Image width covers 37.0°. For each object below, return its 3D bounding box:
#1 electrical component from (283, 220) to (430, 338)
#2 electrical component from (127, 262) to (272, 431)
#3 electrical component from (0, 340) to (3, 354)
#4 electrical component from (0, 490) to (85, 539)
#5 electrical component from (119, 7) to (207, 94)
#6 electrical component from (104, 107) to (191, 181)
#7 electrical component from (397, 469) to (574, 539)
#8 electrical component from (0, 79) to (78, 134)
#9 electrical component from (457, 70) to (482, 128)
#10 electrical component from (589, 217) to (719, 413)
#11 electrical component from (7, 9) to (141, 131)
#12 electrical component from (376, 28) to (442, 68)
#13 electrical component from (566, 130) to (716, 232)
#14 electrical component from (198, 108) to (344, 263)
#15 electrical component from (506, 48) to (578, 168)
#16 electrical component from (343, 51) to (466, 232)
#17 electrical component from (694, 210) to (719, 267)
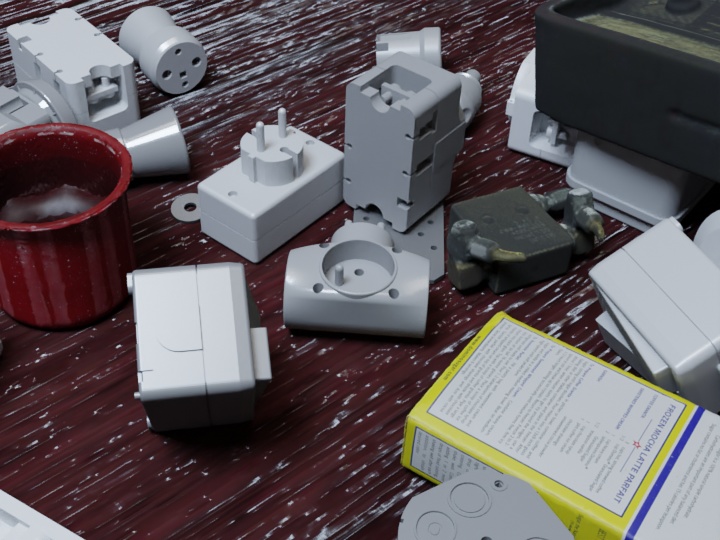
[{"bbox_3d":[0.000,0.000,0.602,0.077,0.044,0.079,4,46,2],"label":"electrical component"},{"bbox_3d":[-0.077,0.040,0.526,0.061,0.096,0.061,-5,72,-8],"label":"electrical component"},{"bbox_3d":[-0.237,0.042,0.543,0.089,0.050,0.055,4,41,2],"label":"electrical component"},{"bbox_3d":[-0.147,0.136,0.414,0.150,0.089,0.061,23,46,21],"label":"electrical component"},{"bbox_3d":[-0.141,-0.157,0.771,0.045,0.045,0.055,-24,49,-26],"label":"electrical component"},{"bbox_3d":[-0.145,-0.075,0.684,0.065,0.044,0.044,-17,46,-13],"label":"electrical component"},{"bbox_3d":[0.051,0.130,0.458,0.080,0.051,0.080,2,42,-1],"label":"electrical component"},{"bbox_3d":[-0.216,-0.085,0.680,0.078,0.058,0.057,31,53,28],"label":"electrical component"},{"bbox_3d":[0.069,-0.121,0.748,0.035,0.035,0.061,18,42,17],"label":"electrical component"},{"bbox_3d":[0.167,0.033,0.554,0.061,0.061,0.096,-34,48,0],"label":"electrical component"},{"bbox_3d":[-0.193,-0.128,0.729,0.050,0.055,0.089,-28,50,-30],"label":"electrical component"},{"bbox_3d":[0.036,-0.155,0.781,0.046,0.040,0.040,-2,42,5],"label":"electrical component"},{"bbox_3d":[0.193,-0.080,0.692,0.078,0.057,0.113,29,49,26],"label":"electrical component"},{"bbox_3d":[-0.052,-0.061,0.646,0.047,0.075,0.083,30,49,27],"label":"electrical component"},{"bbox_3d":[0.138,-0.118,0.736,0.056,0.050,0.089,21,45,20],"label":"electrical component"},{"bbox_3d":[0.027,-0.079,0.652,0.050,0.089,0.056,29,48,26],"label":"electrical component"},{"bbox_3d":[0.224,0.002,0.586,0.051,0.080,0.080,-12,44,-21],"label":"electrical component"}]
